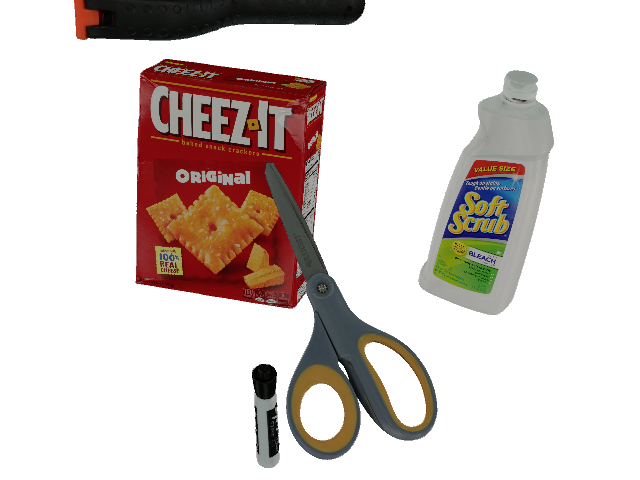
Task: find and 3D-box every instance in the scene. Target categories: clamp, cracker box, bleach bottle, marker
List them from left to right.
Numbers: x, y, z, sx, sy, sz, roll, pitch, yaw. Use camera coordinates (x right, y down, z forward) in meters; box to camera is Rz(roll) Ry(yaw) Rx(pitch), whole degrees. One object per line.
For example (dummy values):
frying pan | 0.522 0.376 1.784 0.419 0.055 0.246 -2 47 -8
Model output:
clamp | -0.072 -0.151 0.656 0.171 0.039 0.120 -8 22 -24
cracker box | -0.088 -0.052 1.013 0.164 0.214 0.072 10 23 11
marker | -0.042 0.137 0.834 0.020 0.020 0.121 0 -44 -1
bleach bottle | 0.165 -0.050 1.046 0.103 0.251 0.068 22 38 21

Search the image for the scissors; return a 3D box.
scissors | -0.010 0.047 0.650 0.096 0.202 0.016 -34 -21 -14
